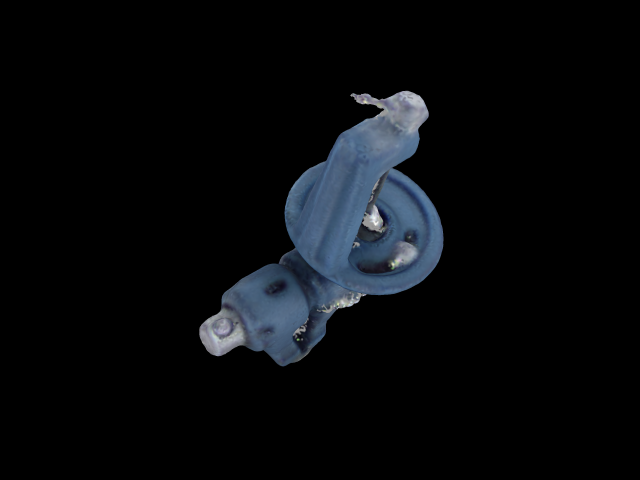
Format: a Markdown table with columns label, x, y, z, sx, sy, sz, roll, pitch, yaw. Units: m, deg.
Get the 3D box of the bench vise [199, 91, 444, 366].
| label | x | y | z | sx | sy | sz | roll | pitch | yaw |
| --- | --- | --- | --- | --- | --- | --- | --- | --- | --- |
| bench vise | 0.014 | 0.008 | 0.397 | 0.121 | 0.220 | 0.208 | 31 | 70 | 13 |
